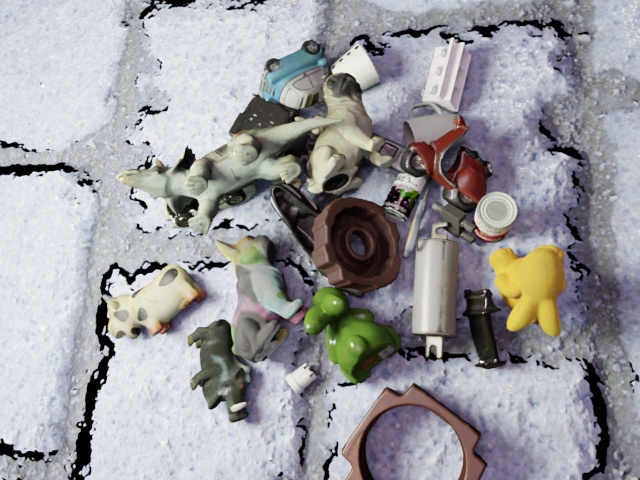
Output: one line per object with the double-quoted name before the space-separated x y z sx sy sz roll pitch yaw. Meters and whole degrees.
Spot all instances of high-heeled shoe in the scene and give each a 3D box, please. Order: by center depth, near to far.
"high-heeled shoe" -0.002 -0.003 0.983 0.086 0.145 0.249 -41 71 1

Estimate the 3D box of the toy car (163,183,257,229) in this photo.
"toy car" -0.228 -0.087 1.097 0.202 0.056 0.073 -24 73 8

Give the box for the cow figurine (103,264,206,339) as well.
"cow figurine" -0.336 0.123 1.053 0.195 0.085 0.127 -40 78 3

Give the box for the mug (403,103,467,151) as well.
"mug" 0.218 -0.210 1.026 0.107 0.080 0.109 -12 74 -4

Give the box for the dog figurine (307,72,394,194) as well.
"dog figurine" 0.023 -0.194 0.969 0.172 0.121 0.191 -27 65 -2

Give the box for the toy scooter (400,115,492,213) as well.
"toy scooter" 0.245 -0.142 0.967 0.184 0.075 0.135 33 94 -19

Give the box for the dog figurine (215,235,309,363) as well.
"dog figurine" -0.132 0.095 1.008 0.191 0.108 0.219 -46 68 -2

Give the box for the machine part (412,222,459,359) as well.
"machine part" 0.205 0.086 0.955 0.079 0.079 0.243 2 78 12

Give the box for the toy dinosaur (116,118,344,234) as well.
"toy dinosaur" -0.152 -0.140 0.974 0.405 0.131 0.192 -23 35 3

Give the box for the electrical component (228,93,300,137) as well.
"electrical component" -0.117 -0.221 1.106 0.115 0.058 0.134 24 82 18

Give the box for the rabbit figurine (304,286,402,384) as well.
"rabbit figurine" 0.034 0.152 0.949 0.121 0.159 0.170 -45 57 9

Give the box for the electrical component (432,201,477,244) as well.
"electrical component" 0.244 -0.033 0.982 0.021 0.063 0.094 -42 57 -17

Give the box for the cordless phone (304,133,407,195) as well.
"cordless phone" 0.078 -0.143 1.022 0.184 0.088 0.146 28 83 21

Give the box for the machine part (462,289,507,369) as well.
"machine part" 0.284 0.153 0.929 0.039 0.084 0.138 -8 86 -23

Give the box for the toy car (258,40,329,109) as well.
"toy car" -0.038 -0.315 1.069 0.162 0.109 0.103 -32 75 -27

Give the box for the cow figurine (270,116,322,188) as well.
"cow figurine" -0.046 -0.185 1.061 0.068 0.098 0.167 31 85 21

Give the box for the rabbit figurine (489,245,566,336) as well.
"rabbit figurine" 0.345 0.072 0.880 0.122 0.173 0.162 8 74 9

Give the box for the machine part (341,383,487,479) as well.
"machine part" 0.154 0.359 0.894 0.201 0.087 0.201 35 87 17

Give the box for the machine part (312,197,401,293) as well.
"machine part" 0.065 0.009 0.967 0.179 0.056 0.179 10 69 -28

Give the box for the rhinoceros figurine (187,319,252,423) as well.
"rhinoceros figurine" -0.183 0.245 1.003 0.112 0.073 0.190 -15 72 -4
